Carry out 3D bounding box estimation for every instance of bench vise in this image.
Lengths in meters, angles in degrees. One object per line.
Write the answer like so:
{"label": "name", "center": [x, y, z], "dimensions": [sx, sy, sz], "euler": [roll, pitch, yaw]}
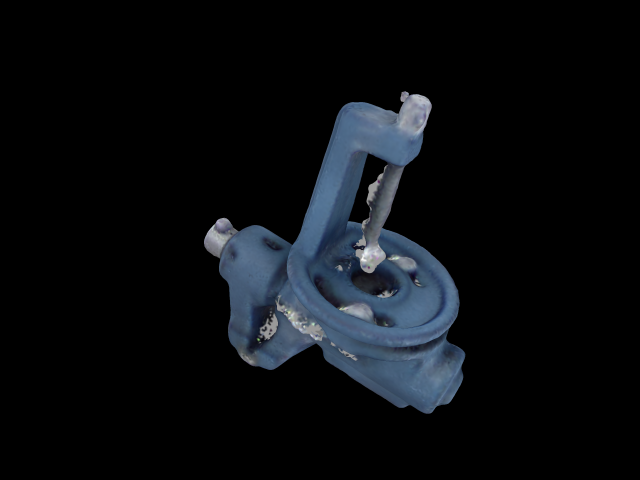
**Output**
{"label": "bench vise", "center": [0.001, 0.007, 0.390], "dimensions": [0.207, 0.220, 0.121], "euler": [6, 29, 11]}
